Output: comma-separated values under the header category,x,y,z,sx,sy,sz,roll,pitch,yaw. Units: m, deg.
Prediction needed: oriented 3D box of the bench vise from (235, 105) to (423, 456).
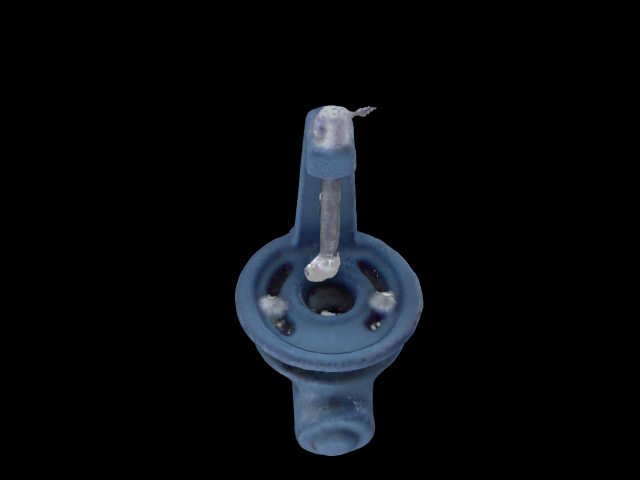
category,x,y,z,sx,sy,sz,roll,pitch,yaw
bench vise,-0.008,0.003,0.396,0.122,0.220,0.206,-10,29,-19
